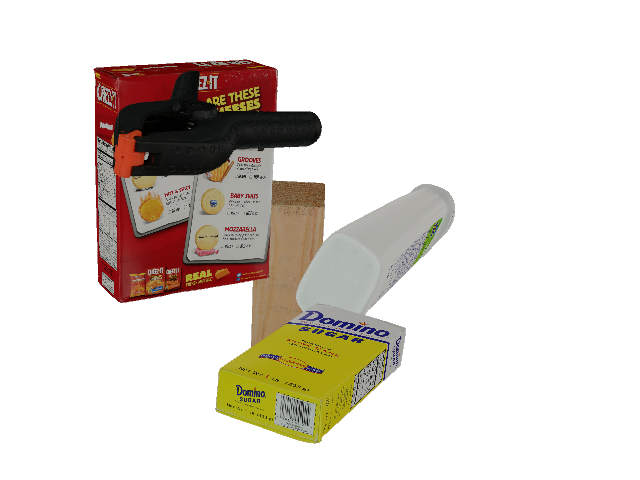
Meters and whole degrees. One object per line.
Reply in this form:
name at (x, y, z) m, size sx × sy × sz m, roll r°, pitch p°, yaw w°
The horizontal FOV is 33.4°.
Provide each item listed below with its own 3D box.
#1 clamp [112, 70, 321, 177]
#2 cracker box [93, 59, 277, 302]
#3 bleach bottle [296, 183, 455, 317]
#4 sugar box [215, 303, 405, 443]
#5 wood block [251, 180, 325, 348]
clamp at (-0.091, -0.082, 0.732) m, size 0.120 × 0.039 × 0.171 m, roll 21°, pitch 24°, yaw 31°
cracker box at (-0.130, -0.060, 1.021) m, size 0.163 × 0.214 × 0.072 m, roll -9°, pitch 21°, yaw -32°
bleach bottle at (0.073, 0.004, 1.075) m, size 0.068 × 0.103 × 0.250 m, roll 37°, pitch 30°, yaw 14°
sugar box at (-0.003, 0.105, 0.897) m, size 0.093 × 0.048 × 0.176 m, roll 15°, pitch 23°, yaw 22°
wood block at (-0.043, 0.033, 1.401) m, size 0.090 × 0.206 × 0.091 m, roll 3°, pitch 23°, yaw -1°
